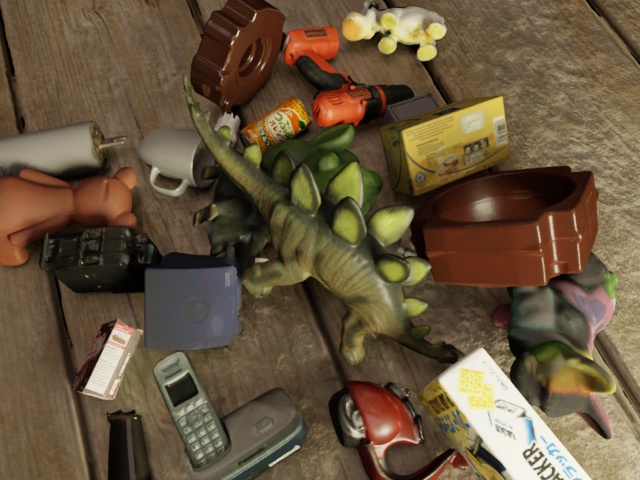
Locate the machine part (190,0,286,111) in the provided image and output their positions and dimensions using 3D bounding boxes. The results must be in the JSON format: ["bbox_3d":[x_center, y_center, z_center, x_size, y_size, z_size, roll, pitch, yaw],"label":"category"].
[{"bbox_3d":[-0.119,-0.283,0.816,0.056,0.179,0.179,33,71,10],"label":"machine part"}]

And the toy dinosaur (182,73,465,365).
[{"bbox_3d":[-0.001,-0.002,0.648,0.471,0.198,0.105,37,37,-2],"label":"toy dinosaur"}]

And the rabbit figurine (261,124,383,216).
[{"bbox_3d":[-0.006,-0.101,0.769,0.159,0.121,0.170,-41,59,-19],"label":"rabbit figurine"}]

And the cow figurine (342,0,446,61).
[{"bbox_3d":[0.122,-0.361,0.898,0.167,0.068,0.098,11,47,0],"label":"cow figurine"}]

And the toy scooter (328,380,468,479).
[{"bbox_3d":[0.096,0.244,0.637,0.135,0.075,0.184,-16,66,-12],"label":"toy scooter"}]

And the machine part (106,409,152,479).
[{"bbox_3d":[-0.232,0.275,0.651,0.084,0.039,0.139,-18,69,3],"label":"machine part"}]

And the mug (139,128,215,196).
[{"bbox_3d":[-0.217,-0.117,0.802,0.107,0.080,0.109,16,72,20],"label":"mug"}]

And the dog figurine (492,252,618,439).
[{"bbox_3d":[0.292,0.112,0.621,0.192,0.108,0.219,-14,32,-2],"label":"dog figurine"}]

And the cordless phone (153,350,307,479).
[{"bbox_3d":[-0.113,0.200,0.658,0.147,0.088,0.184,-30,65,-11],"label":"cordless phone"}]

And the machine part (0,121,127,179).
[{"bbox_3d":[-0.413,-0.126,0.805,0.243,0.079,0.079,-12,67,-5],"label":"machine part"}]

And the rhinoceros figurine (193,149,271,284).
[{"bbox_3d":[-0.115,-0.033,0.751,0.112,0.073,0.190,10,67,-34],"label":"rhinoceros figurine"}]

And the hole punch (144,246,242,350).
[{"bbox_3d":[-0.161,0.079,0.680,0.116,0.092,0.142,4,99,7],"label":"hole punch"}]

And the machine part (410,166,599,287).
[{"bbox_3d":[0.232,-0.019,0.673,0.202,0.087,0.201,0,25,35],"label":"machine part"}]

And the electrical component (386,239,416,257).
[{"bbox_3d":[0.086,0.021,0.762,0.094,0.021,0.063,19,68,8],"label":"electrical component"}]

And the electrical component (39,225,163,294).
[{"bbox_3d":[-0.281,0.029,0.715,0.134,0.114,0.058,-4,69,1],"label":"electrical component"}]

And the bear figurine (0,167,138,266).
[{"bbox_3d":[-0.360,-0.041,0.763,0.196,0.132,0.120,-3,66,-20],"label":"bear figurine"}]

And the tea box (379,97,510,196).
[{"bbox_3d":[0.179,-0.136,0.766,0.170,0.068,0.098,-20,110,-17],"label":"tea box"}]
